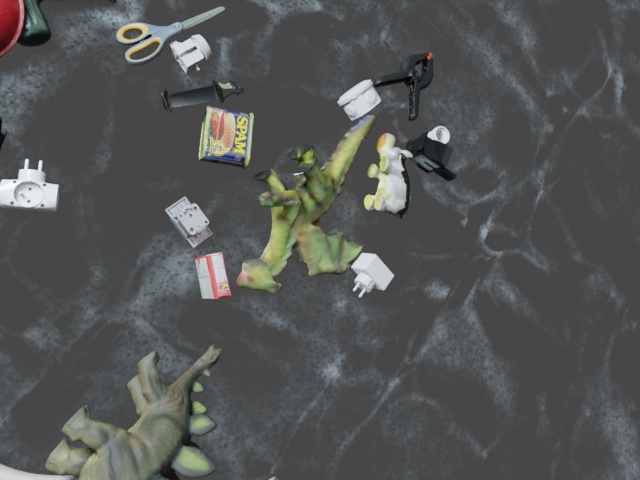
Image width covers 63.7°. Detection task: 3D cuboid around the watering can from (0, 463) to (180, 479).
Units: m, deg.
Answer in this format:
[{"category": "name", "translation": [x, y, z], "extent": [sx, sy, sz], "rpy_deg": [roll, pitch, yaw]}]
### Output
[{"category": "watering can", "translation": [-0.320, 0.401, 0.751], "extent": [0.227, 0.103, 0.348], "rpy_deg": [-34, 89, -21]}]

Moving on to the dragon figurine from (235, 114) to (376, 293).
[{"category": "dragon figurine", "translation": [0.003, -0.049, 0.981], "extent": [0.415, 0.123, 0.239], "rpy_deg": [-35, 115, -23]}]
